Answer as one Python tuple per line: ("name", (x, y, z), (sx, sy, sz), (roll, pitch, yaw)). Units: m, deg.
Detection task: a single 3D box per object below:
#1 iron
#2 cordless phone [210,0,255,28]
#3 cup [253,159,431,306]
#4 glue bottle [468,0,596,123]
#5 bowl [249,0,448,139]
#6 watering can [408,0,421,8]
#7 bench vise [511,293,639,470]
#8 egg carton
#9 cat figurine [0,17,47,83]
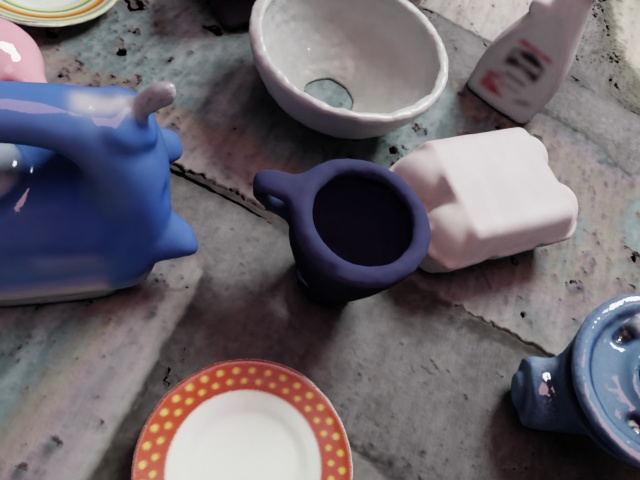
("iron", (-0.201, -0.038, 0.320), (0.259, 0.141, 0.118), (-6, 64, -20))
("cordless phone", (-0.036, -0.282, 0.480), (0.148, 0.185, 0.094), (-24, 71, -27))
("cup", (0.004, 0.001, 0.389), (0.118, 0.095, 0.092), (23, 58, -4))
("glue bottle", (0.202, -0.182, 0.506), (0.078, 0.173, 0.037), (34, 58, 4))
("bowl", (0.018, -0.144, 0.486), (0.168, 0.074, 0.167), (8, 60, -13))
("watering can", (0.077, -0.316, 0.528), (0.173, 0.194, 0.101), (-4, 63, -19))
("bench vise", (0.256, 0.078, 0.351), (0.208, 0.219, 0.121), (-3, 63, -18))
("egg carton", (0.131, -0.033, 0.462), (0.151, 0.069, 0.107), (-13, 67, -23))
("cat figurine", (-0.220, -0.120, 0.373), (0.067, 0.117, 0.127), (-23, 71, -26))
